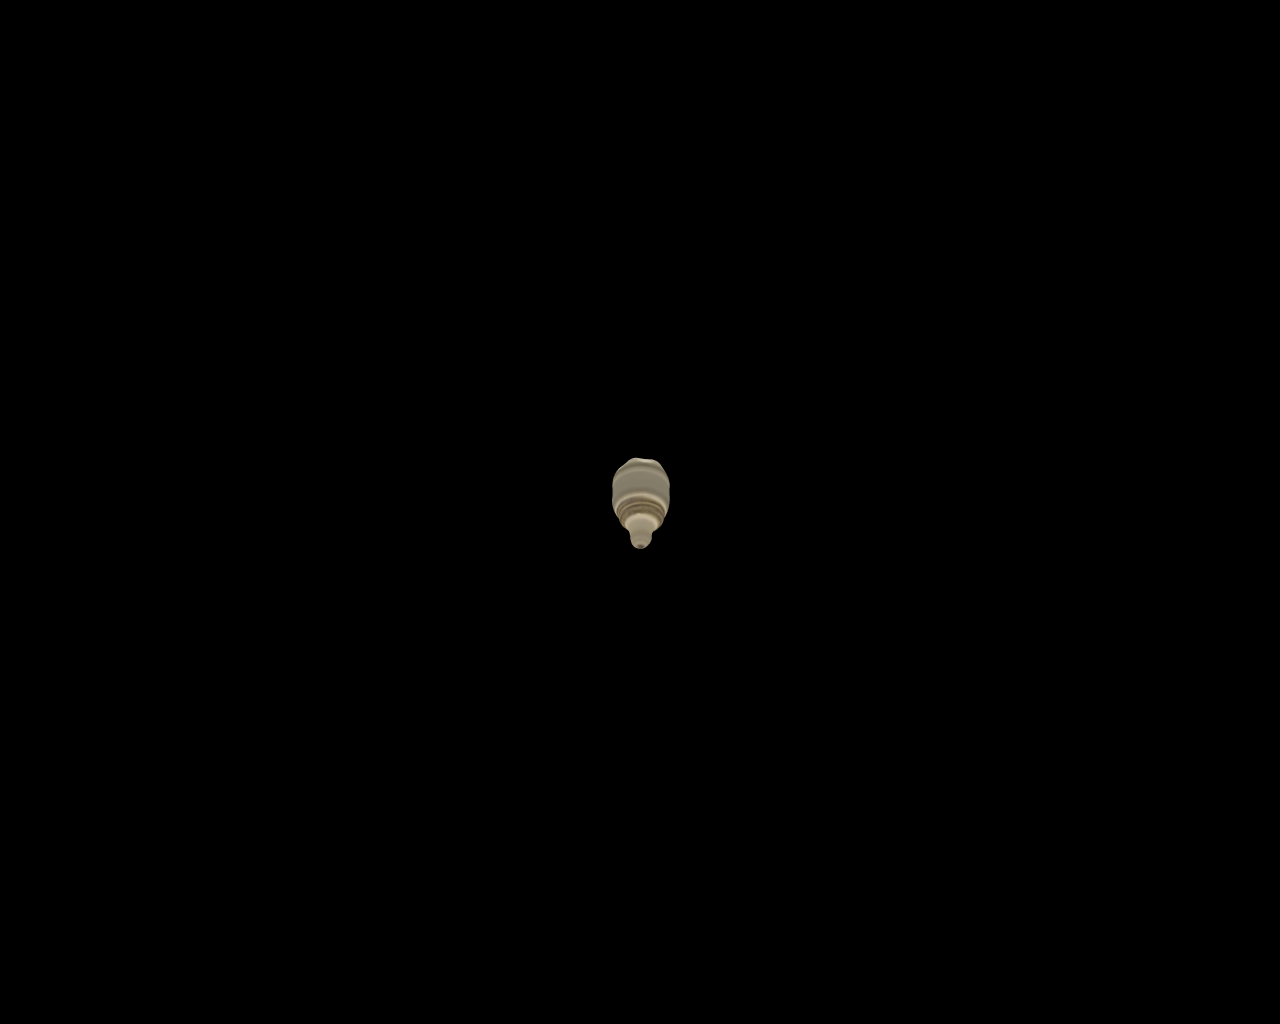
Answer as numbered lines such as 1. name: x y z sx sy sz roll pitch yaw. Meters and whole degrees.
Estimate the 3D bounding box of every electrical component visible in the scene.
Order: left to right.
1. electrical component: 0.001 -0.003 0.650 0.035 0.061 0.035 0 -40 0
